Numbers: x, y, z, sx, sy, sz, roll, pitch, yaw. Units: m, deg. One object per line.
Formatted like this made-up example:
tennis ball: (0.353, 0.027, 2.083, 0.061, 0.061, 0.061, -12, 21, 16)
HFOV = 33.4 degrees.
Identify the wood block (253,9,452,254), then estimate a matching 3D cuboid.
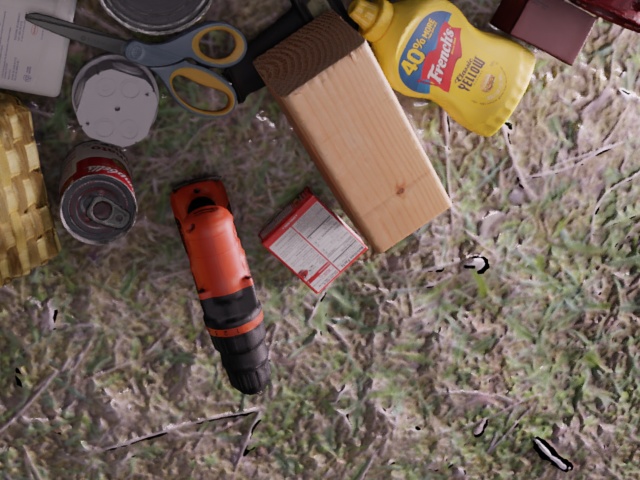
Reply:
wood block: (0.033, -0.098, 1.003, 0.091, 0.090, 0.206, -34, 128, -1)

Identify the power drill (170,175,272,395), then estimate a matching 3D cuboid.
power drill: (-0.092, 0.032, 1.001, 0.057, 0.188, 0.184, -15, 114, -8)

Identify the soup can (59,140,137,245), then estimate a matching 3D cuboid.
soup can: (-0.206, -0.046, 0.987, 0.068, 0.102, 0.068, -5, 114, -11)

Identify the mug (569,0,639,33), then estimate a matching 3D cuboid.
mug: (0.298, -0.247, 1.008, 0.093, 0.117, 0.081, 21, 102, -18)

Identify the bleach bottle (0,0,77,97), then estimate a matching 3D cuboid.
bleach bottle: (-0.341, -0.195, 0.914, 0.250, 0.068, 0.103, 11, 109, -14)

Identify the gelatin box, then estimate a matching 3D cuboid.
gelatin box: (-0.007, 0.001, 1.094, 0.073, 0.030, 0.089, -44, 116, 7)

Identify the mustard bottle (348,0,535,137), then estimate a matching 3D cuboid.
mustard bottle: (0.108, -0.179, 1.018, 0.191, 0.058, 0.096, 24, 103, -25)

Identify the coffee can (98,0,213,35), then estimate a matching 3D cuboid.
coffee can: (-0.142, -0.238, 0.895, 0.102, 0.140, 0.103, -5, 114, -11)

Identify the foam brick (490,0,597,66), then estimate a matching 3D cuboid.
foam brick: (0.218, -0.213, 1.038, 0.078, 0.051, 0.053, 22, 106, -21)

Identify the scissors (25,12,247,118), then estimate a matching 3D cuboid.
scissors: (-0.146, -0.178, 0.933, 0.201, 0.016, 0.096, 32, 95, -31)
